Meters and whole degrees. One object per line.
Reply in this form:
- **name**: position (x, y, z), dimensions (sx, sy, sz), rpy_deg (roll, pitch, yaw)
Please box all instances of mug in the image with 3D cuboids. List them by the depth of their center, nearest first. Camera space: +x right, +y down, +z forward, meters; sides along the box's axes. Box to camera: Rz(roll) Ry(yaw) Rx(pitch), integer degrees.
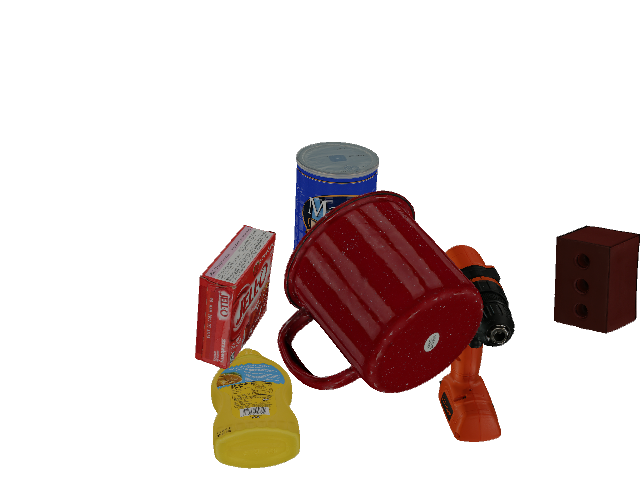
- **mug**: position (0.029, 0.040, 0.611), dimensions (0.117, 0.082, 0.093), rpy_deg (-36, -35, -5)

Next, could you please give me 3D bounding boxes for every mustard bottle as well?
- **mustard bottle**: position (-0.080, 0.185, 1.250), dimensions (0.096, 0.058, 0.191), rpy_deg (-5, 28, -5)

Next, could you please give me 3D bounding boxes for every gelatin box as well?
- **gelatin box**: position (-0.063, 0.041, 0.797), dimensions (0.030, 0.073, 0.089), rpy_deg (15, 30, 11)

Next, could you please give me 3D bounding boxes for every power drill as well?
- **power drill**: position (0.167, 0.118, 1.145), dimensions (0.057, 0.188, 0.184), rpy_deg (-1, 24, -4)

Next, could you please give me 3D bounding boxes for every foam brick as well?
- **foam brick**: position (0.233, 0.032, 0.901), dimensions (0.053, 0.078, 0.051), rpy_deg (12, 22, 42)

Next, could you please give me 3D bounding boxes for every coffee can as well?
- **coffee can**: position (0.018, -0.041, 1.344), dimensions (0.103, 0.140, 0.103), rpy_deg (2, 27, -1)
